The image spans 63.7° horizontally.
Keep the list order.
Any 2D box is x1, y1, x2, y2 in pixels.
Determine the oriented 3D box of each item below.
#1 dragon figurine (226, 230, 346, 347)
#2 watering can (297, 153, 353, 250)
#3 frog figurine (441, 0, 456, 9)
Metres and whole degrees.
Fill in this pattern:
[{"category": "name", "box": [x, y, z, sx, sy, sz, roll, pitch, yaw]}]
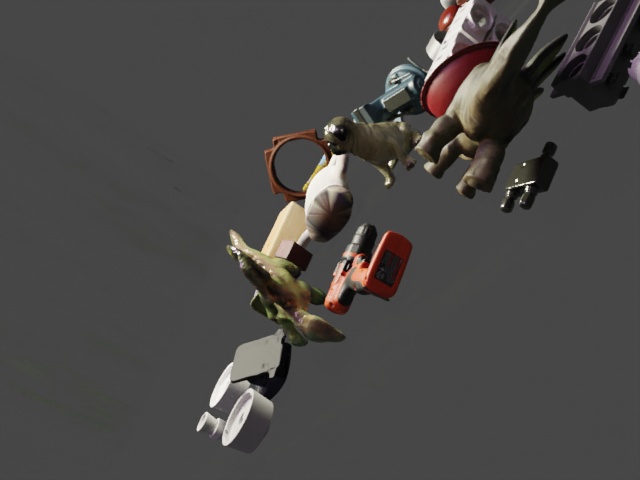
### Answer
[{"category": "dragon figurine", "box": [-0.100, 0.067, 0.989, 0.123, 0.415, 0.238, -45, -28, -8]}, {"category": "watering can", "box": [0.004, -0.066, 1.315, 0.229, 0.104, 0.341, -93, 23, -63]}, {"category": "frog figurine", "box": [0.332, -0.646, 1.281, 0.138, 0.162, 0.120, -28, -28, -16]}]
